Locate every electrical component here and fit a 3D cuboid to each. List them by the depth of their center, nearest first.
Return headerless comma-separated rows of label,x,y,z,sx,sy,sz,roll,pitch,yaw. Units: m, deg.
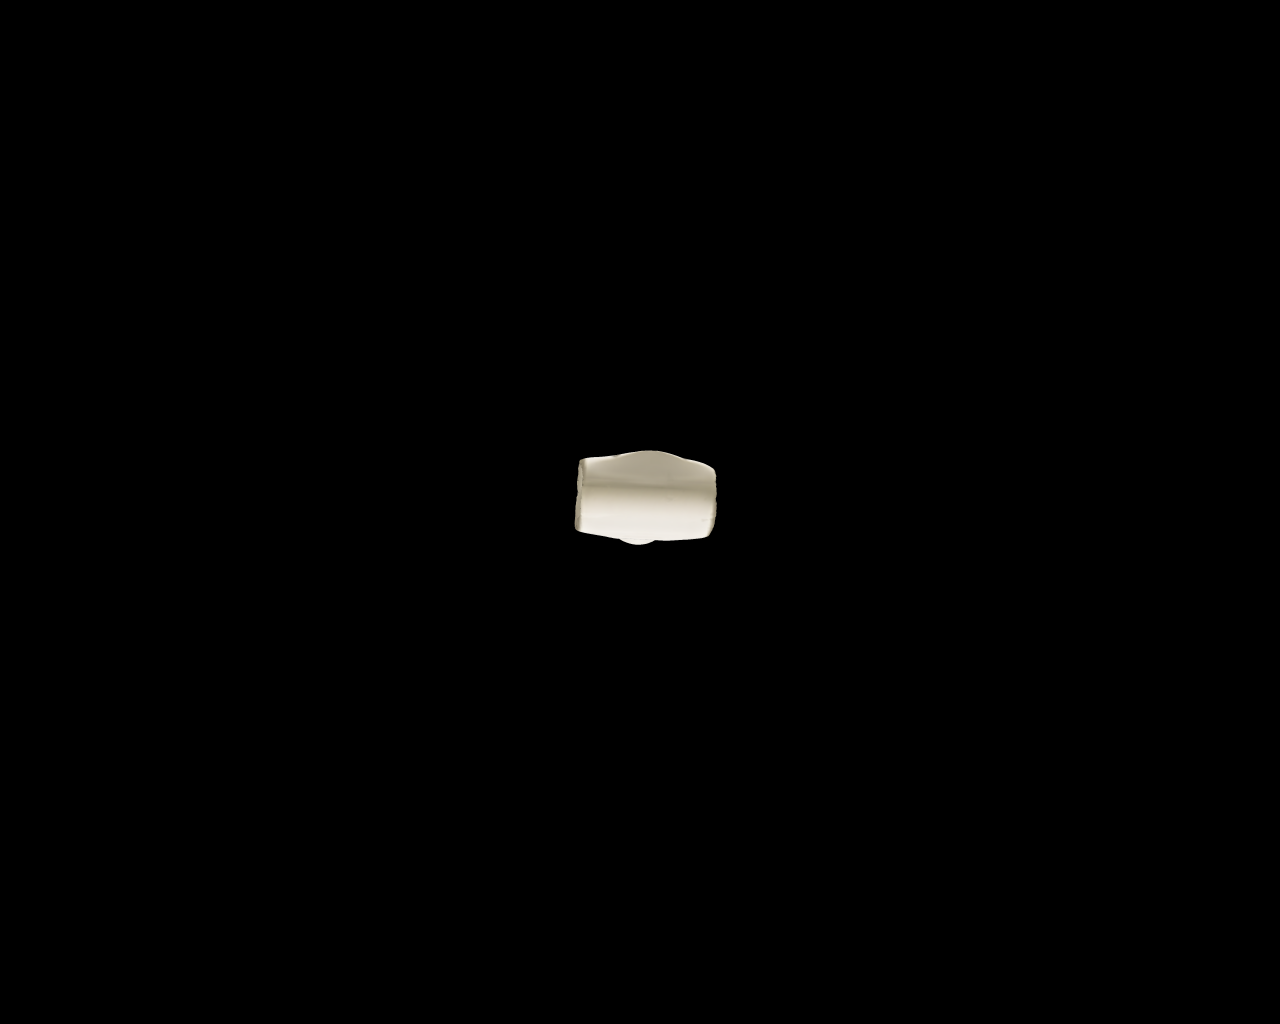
electrical component,0.001,-0.003,0.650,0.077,0.043,0.079,2,-19,-7
